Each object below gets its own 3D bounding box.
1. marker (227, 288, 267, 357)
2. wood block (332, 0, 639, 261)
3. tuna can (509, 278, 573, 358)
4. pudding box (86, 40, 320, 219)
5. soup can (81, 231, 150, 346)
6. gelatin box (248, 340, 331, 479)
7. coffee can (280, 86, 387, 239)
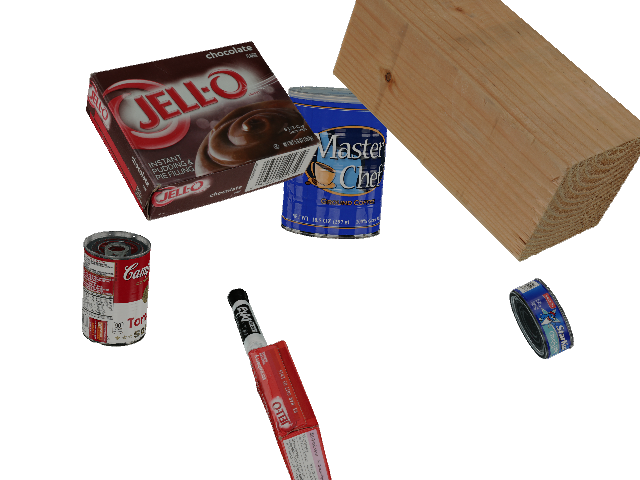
[{"bbox_3d":[-0.065,0.071,0.935,0.020,0.020,0.121,0,19,-13],"label":"marker"},{"bbox_3d":[0.113,-0.096,0.743,0.090,0.091,0.206,-21,57,-34],"label":"wood block"},{"bbox_3d":[0.243,0.087,1.182,0.033,0.086,0.086,-25,2,-5],"label":"tuna can"},{"bbox_3d":[-0.071,-0.068,0.638,0.113,0.090,0.039,-17,-28,-31],"label":"pudding box"},{"bbox_3d":[-0.212,0.050,1.101,0.068,0.102,0.068,6,21,-2],"label":"soup can"},{"bbox_3d":[-0.021,0.123,0.739,0.030,0.073,0.089,-19,-38,-6],"label":"gelatin box"},{"bbox_3d":[0.015,-0.080,1.076,0.103,0.140,0.103,4,12,-1],"label":"coffee can"}]
